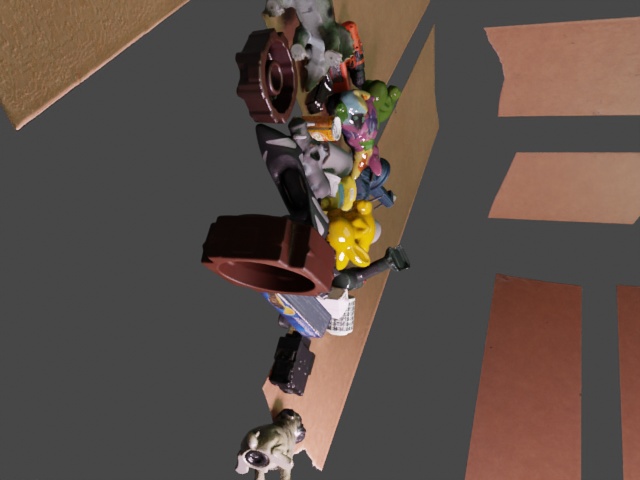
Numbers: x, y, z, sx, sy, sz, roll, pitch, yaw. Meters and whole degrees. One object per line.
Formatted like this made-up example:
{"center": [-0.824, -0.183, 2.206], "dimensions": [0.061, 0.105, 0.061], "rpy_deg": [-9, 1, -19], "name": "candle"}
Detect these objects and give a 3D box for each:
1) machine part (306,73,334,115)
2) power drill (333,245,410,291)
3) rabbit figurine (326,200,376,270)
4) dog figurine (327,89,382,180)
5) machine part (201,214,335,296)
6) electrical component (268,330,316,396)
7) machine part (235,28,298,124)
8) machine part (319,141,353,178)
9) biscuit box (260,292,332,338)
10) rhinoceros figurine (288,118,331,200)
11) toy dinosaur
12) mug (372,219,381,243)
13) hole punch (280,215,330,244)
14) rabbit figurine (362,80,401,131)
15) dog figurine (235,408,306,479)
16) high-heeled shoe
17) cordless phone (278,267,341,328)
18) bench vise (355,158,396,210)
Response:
{"center": [0.003, -0.362, 1.306], "dimensions": [0.084, 0.039, 0.139], "rpy_deg": [76, 27, -50], "name": "machine part"}
{"center": [0.150, 0.083, 1.544], "dimensions": [0.232, 0.207, 0.086], "rpy_deg": [-7, 79, -60], "name": "power drill"}
{"center": [0.058, -0.012, 1.273], "dimensions": [0.173, 0.122, 0.162], "rpy_deg": [-3, 87, -69], "name": "rabbit figurine"}
{"center": [0.100, -0.270, 1.410], "dimensions": [0.191, 0.109, 0.219], "rpy_deg": [-14, 95, -67], "name": "dog figurine"}
{"center": [-0.086, 0.029, 0.941], "dimensions": [0.201, 0.201, 0.087], "rpy_deg": [51, 45, -59], "name": "machine part"}
{"center": [-0.060, 0.280, 1.239], "dimensions": [0.114, 0.058, 0.134], "rpy_deg": [59, 41, -57], "name": "electrical component"}
{"center": [-0.100, -0.313, 1.041], "dimensions": [0.179, 0.056, 0.179], "rpy_deg": [3, 90, -69], "name": "machine part"}
{"center": [0.020, -0.201, 1.323], "dimensions": [0.243, 0.079, 0.079], "rpy_deg": [6, 88, -67], "name": "machine part"}
{"center": [-0.053, 0.136, 1.157], "dimensions": [0.202, 0.059, 0.063], "rpy_deg": [52, 52, -37], "name": "biscuit box"}
{"center": [-0.032, -0.168, 1.153], "dimensions": [0.073, 0.112, 0.190], "rpy_deg": [-57, 137, -44], "name": "rhinoceros figurine"}
{"center": [-0.028, -0.494, 1.116], "dimensions": [0.192, 0.131, 0.404], "rpy_deg": [-81, 156, -45], "name": "toy dinosaur"}
{"center": [0.122, -0.028, 1.612], "dimensions": [0.107, 0.081, 0.109], "rpy_deg": [28, 73, -54], "name": "mug"}
{"center": [-0.047, -0.005, 1.157], "dimensions": [0.142, 0.116, 0.092], "rpy_deg": [-32, 115, -64], "name": "hole punch"}
{"center": [0.151, -0.402, 1.562], "dimensions": [0.159, 0.121, 0.170], "rpy_deg": [-63, 172, 1], "name": "rabbit figurine"}
{"center": [-0.099, 0.410, 1.143], "dimensions": [0.191, 0.121, 0.172], "rpy_deg": [-77, 164, -57], "name": "dog figurine"}
{"center": [-0.063, -0.103, 1.061], "dimensions": [0.248, 0.086, 0.145], "rpy_deg": [48, 33, -26], "name": "high-heeled shoe"}
{"center": [-0.034, 0.130, 1.275], "dimensions": [0.184, 0.089, 0.146], "rpy_deg": [-68, 155, -12], "name": "cordless phone"}
{"center": [0.159, -0.159, 1.587], "dimensions": [0.240, 0.129, 0.224], "rpy_deg": [37, 39, -43], "name": "bench vise"}
